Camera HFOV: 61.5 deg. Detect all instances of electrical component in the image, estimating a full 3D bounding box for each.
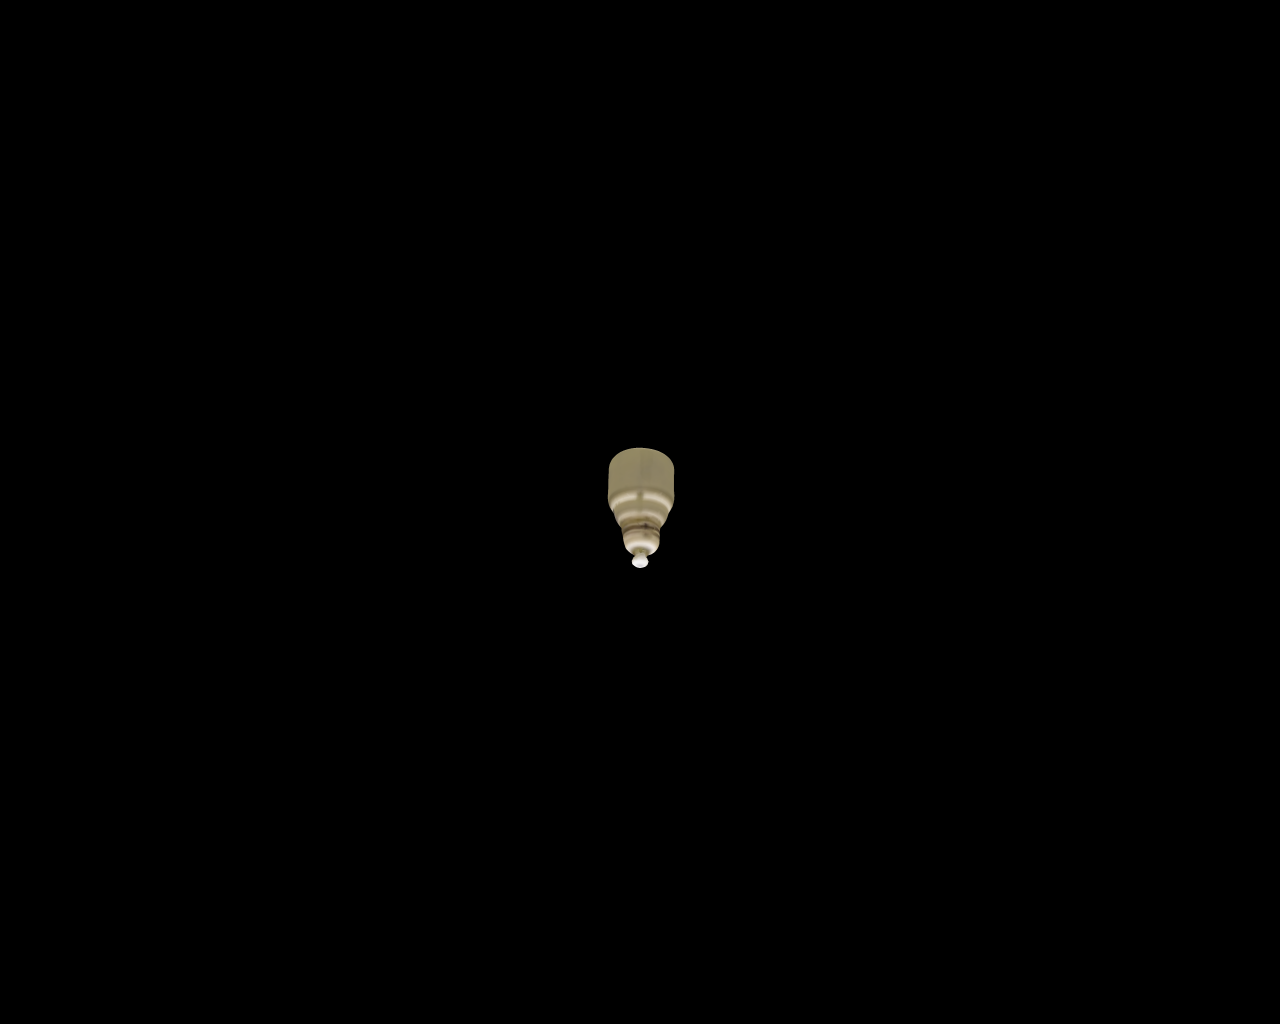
[{"bbox_3d":[0.001,-0.003,0.650,0.040,0.078,0.040,0,-29,0],"label":"electrical component"}]
